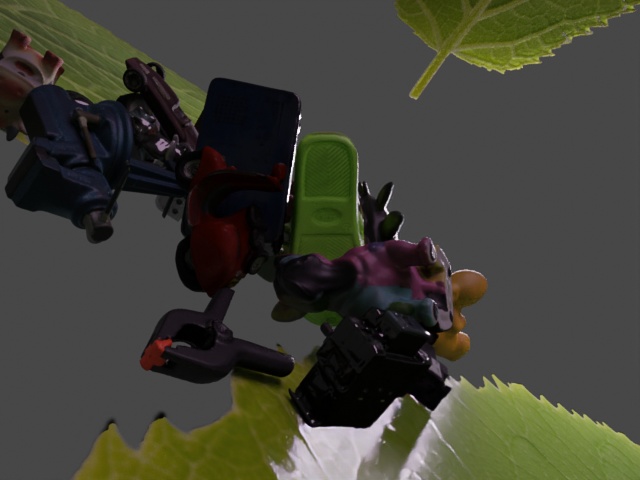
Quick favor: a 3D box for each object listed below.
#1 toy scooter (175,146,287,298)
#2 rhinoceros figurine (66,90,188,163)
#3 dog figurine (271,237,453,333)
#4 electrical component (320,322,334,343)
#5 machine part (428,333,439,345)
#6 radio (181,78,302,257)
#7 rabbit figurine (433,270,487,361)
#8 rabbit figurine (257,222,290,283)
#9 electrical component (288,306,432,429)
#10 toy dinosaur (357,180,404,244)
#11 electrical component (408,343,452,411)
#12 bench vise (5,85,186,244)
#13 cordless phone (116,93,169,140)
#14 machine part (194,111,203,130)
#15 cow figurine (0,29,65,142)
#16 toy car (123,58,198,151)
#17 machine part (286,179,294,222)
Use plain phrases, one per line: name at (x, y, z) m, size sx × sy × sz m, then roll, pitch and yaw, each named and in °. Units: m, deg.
toy scooter at (-0.099, -0.029, 0.621) m, size 0.075 × 0.135 × 0.184 m, roll 41°, pitch 41°, yaw -70°
rhinoceros figurine at (-0.283, -0.142, 0.759) m, size 0.190 × 0.112 × 0.073 m, roll 24°, pitch 12°, yaw -14°
dog figurine at (0.047, 0.061, 0.678) m, size 0.219 × 0.108 × 0.191 m, roll -3°, pitch -14°, yaw 23°
electrical component at (0.039, 0.148, 0.727) m, size 0.063 × 0.021 × 0.094 m, roll 24°, pitch 16°, yaw -45°
machine part at (0.143, 0.163, 0.899) m, size 0.139 × 0.039 × 0.084 m, roll 4°, pitch 23°, yaw -46°
radio at (-0.101, -0.096, 0.726) m, size 0.131 × 0.229 × 0.073 m, roll 7°, pitch -15°, yaw -2°
rabbit figurine at (0.234, 0.120, 1.014) m, size 0.162 × 0.173 × 0.122 m, roll 32°, pitch 16°, yaw -34°
rabbit figurine at (-0.002, -0.003, 0.840) m, size 0.121 × 0.170 × 0.159 m, roll 35°, pitch 13°, yaw -4°
electrical component at (0.049, 0.132, 0.555) m, size 0.114 × 0.134 × 0.058 m, roll 20°, pitch 22°, yaw -49°
toy dinosaur at (0.085, 0.031, 0.882) m, size 0.105 × 0.198 × 0.472 m, roll -8°, pitch 52°, yaw -6°
electrical component at (0.149, 0.190, 0.798) m, size 0.075 × 0.047 × 0.119 m, roll 35°, pitch 13°, yaw -4°
bench vise at (-0.242, -0.085, 0.641) m, size 0.224 × 0.129 × 0.240 m, roll 45°, pitch 20°, yaw 30°
cordless phone at (-0.277, -0.155, 0.932) m, size 0.184 × 0.089 × 0.146 m, roll 55°, pitch 15°, yaw 8°
machine part at (-0.212, -0.210, 1.078) m, size 0.056 × 0.179 × 0.179 m, roll 26°, pitch 15°, yaw -31°
cow figurine at (-0.396, -0.200, 0.699) m, size 0.085 × 0.127 × 0.195 m, roll 30°, pitch -1°, yaw -29°
toy car at (-0.253, -0.216, 0.904) m, size 0.202 × 0.053 × 0.089 m, roll 61°, pitch 22°, yaw -16°
machine part at (-0.105, -0.092, 1.109) m, size 0.201 × 0.087 × 0.201 m, roll 34°, pitch 11°, yaw -10°
